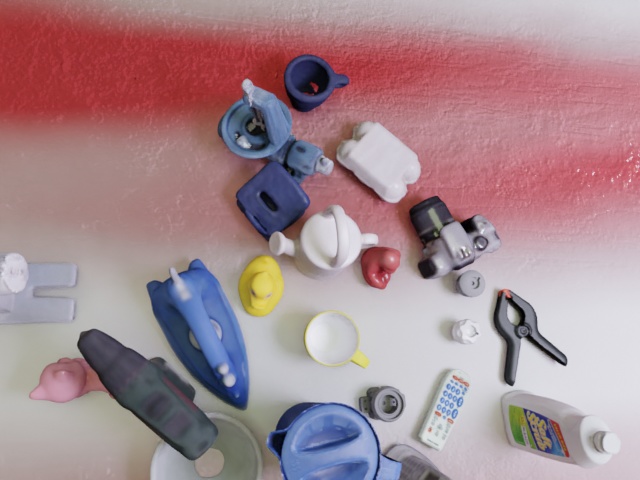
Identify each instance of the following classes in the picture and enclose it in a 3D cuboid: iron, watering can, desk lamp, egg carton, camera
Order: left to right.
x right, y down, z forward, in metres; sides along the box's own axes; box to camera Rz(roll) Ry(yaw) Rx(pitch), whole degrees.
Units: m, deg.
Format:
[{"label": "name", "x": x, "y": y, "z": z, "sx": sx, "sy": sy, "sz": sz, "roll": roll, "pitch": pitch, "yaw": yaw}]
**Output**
[{"label": "desk lamp", "x": -0.483, "y": 0.061, "z": 0.824, "sx": 0.203, "sy": 0.213, "sz": 0.118, "roll": -1, "pitch": 78, "yaw": -10}, {"label": "iron", "x": -0.174, "y": 0.154, "z": 0.894, "sx": 0.119, "sy": 0.141, "sz": 0.258, "roll": -29, "pitch": 84, "yaw": -14}, {"label": "watering can", "x": 0.009, "y": 0.006, "z": 0.929, "sx": 0.173, "sy": 0.194, "sz": 0.101, "roll": -26, "pitch": 83, "yaw": -14}, {"label": "egg carton", "x": 0.107, "y": -0.143, "z": 1.042, "sx": 0.150, "sy": 0.069, "sz": 0.107, "roll": 39, "pitch": 75, "yaw": 0}, {"label": "camera", "x": 0.232, "y": -0.016, "z": 1.020, "sx": 0.143, "sy": 0.100, "sz": 0.137, "roll": -25, "pitch": 83, "yaw": -14}]

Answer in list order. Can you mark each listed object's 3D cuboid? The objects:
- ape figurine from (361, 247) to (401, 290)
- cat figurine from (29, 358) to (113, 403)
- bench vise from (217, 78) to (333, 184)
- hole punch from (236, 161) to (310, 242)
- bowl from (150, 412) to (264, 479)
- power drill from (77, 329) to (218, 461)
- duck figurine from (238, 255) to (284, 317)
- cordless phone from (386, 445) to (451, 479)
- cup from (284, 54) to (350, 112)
[{"label": "ape figurine", "x": 0.111, "y": 0.041, "z": 0.992, "sx": 0.078, "sy": 0.092, "sz": 0.076, "roll": -33, "pitch": 85, "yaw": -14}, {"label": "cat figurine", "x": -0.360, "y": 0.211, "z": 0.862, "sx": 0.128, "sy": 0.117, "sz": 0.067, "roll": 0, "pitch": 78, "yaw": -9}, {"label": "bench vise", "x": -0.068, "y": -0.187, "z": 0.944, "sx": 0.207, "sy": 0.219, "sz": 0.121, "roll": 11, "pitch": 76, "yaw": -7}, {"label": "hole punch", "x": -0.081, "y": -0.064, "z": 0.982, "sx": 0.101, "sy": 0.091, "sz": 0.108, "roll": -40, "pitch": 87, "yaw": -15}, {"label": "bowl", "x": -0.173, "y": 0.350, "z": 0.886, "sx": 0.167, "sy": 0.074, "sz": 0.167, "roll": 2, "pitch": 78, "yaw": -9}, {"label": "power drill", "x": -0.244, "y": 0.220, "z": 0.833, "sx": 0.229, "sy": 0.208, "sz": 0.076, "roll": 42, "pitch": 75, "yaw": 1}, {"label": "duck figurine", "x": -0.096, "y": 0.073, "z": 0.953, "sx": 0.077, "sy": 0.086, "sz": 0.104, "roll": 10, "pitch": 76, "yaw": -7}, {"label": "cordless phone", "x": 0.132, "y": 0.398, "z": 0.871, "sx": 0.094, "sy": 0.185, "sz": 0.148, "roll": 40, "pitch": 75, "yaw": 1}, {"label": "cup", "x": -0.011, "y": -0.274, "z": 1.037, "sx": 0.118, "sy": 0.095, "sz": 0.092, "roll": -4, "pitch": 79, "yaw": -10}]
